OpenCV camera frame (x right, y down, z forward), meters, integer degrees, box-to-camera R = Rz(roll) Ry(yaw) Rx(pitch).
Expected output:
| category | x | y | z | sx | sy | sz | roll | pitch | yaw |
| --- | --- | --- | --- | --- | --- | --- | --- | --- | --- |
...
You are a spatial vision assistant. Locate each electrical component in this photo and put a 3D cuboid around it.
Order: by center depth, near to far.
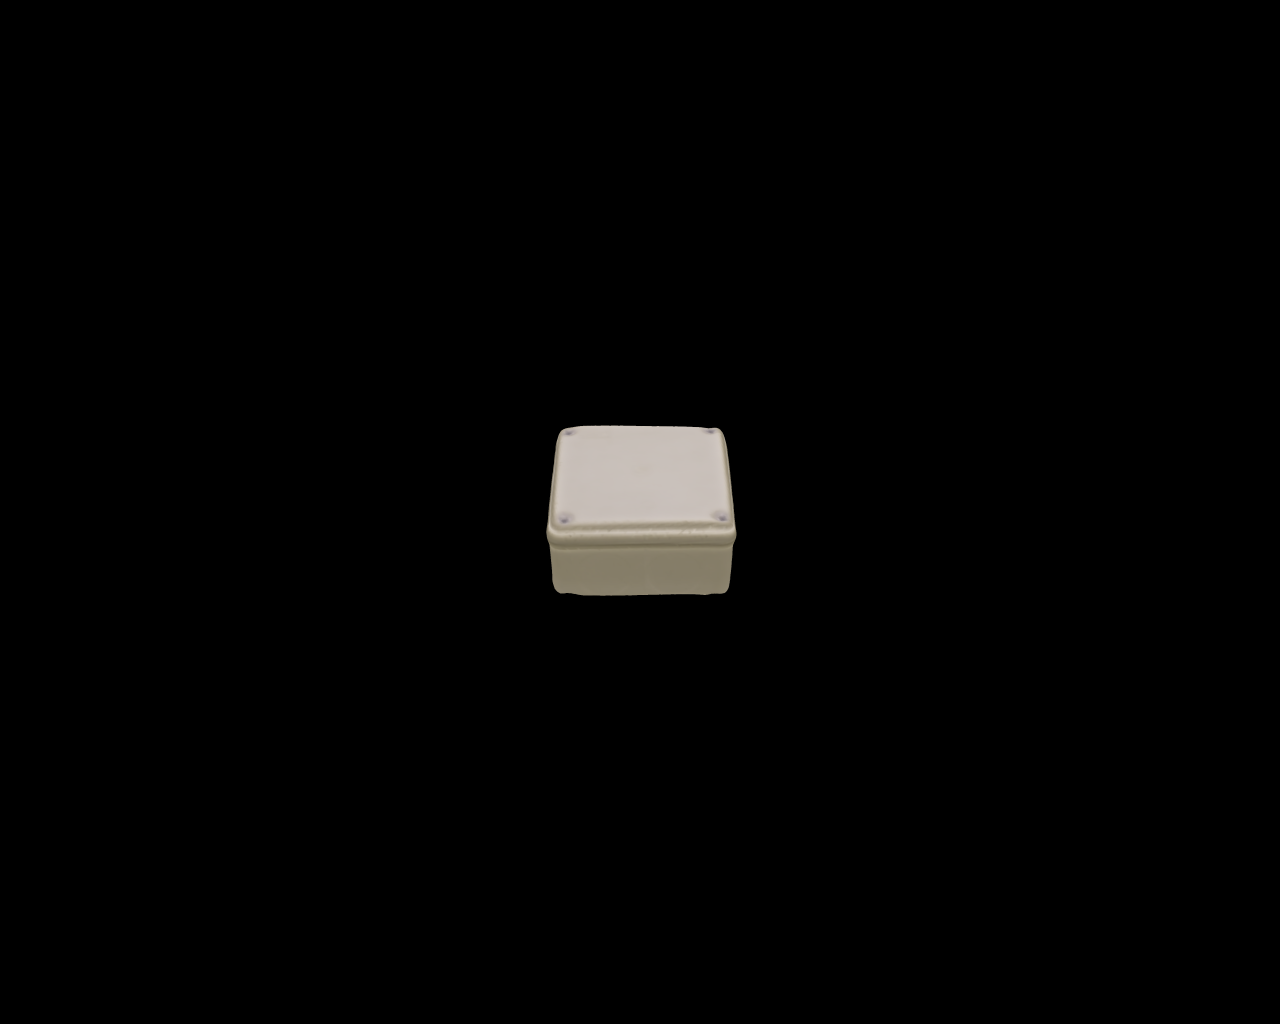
| category | x | y | z | sx | sy | sz | roll | pitch | yaw |
| --- | --- | --- | --- | --- | --- | --- | --- | --- | --- |
| electrical component | 0.001 | -0.003 | 0.650 | 0.109 | 0.056 | 0.109 | 0 | 37 | 0 |
